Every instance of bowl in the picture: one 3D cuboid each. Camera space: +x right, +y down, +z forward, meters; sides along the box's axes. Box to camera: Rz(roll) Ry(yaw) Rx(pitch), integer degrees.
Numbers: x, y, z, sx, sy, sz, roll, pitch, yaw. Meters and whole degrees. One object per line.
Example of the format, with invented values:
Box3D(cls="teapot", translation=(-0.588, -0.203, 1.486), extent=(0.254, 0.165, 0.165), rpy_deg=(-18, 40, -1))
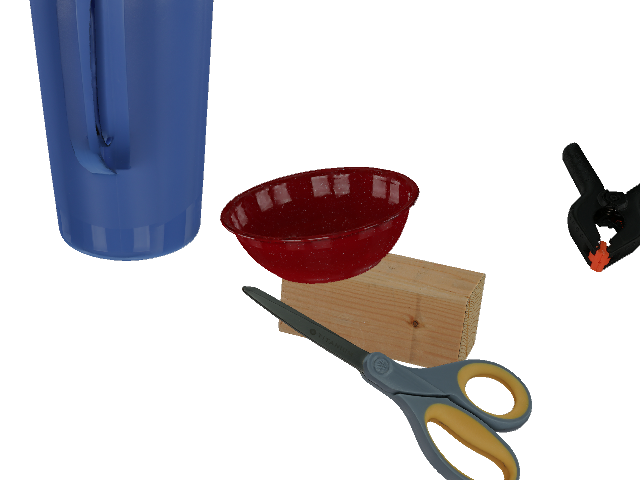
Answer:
Box3D(cls="bowl", translation=(0.003, -0.008, 0.868), extent=(0.162, 0.055, 0.162), rpy_deg=(-8, 22, 3))

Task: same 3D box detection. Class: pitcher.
Box3D(cls="pitcher", translation=(-0.143, -0.108, 0.763), extent=(0.149, 0.243, 0.145), rpy_deg=(-18, 32, -36))

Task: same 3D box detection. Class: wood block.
Box3D(cls="wood block", translation=(0.067, 0.069, 1.181), extent=(0.206, 0.091, 0.090), rpy_deg=(13, 23, 18))

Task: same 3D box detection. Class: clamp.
Box3D(cls="clamp", translation=(0.292, -0.040, 1.110), extent=(0.120, 0.039, 0.171), rpy_deg=(18, 45, 21))

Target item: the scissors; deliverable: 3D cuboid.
Box3D(cls="scissors", translation=(0.052, 0.074, 0.665), extent=(0.096, 0.202, 0.016), rpy_deg=(-39, -11, -36))
